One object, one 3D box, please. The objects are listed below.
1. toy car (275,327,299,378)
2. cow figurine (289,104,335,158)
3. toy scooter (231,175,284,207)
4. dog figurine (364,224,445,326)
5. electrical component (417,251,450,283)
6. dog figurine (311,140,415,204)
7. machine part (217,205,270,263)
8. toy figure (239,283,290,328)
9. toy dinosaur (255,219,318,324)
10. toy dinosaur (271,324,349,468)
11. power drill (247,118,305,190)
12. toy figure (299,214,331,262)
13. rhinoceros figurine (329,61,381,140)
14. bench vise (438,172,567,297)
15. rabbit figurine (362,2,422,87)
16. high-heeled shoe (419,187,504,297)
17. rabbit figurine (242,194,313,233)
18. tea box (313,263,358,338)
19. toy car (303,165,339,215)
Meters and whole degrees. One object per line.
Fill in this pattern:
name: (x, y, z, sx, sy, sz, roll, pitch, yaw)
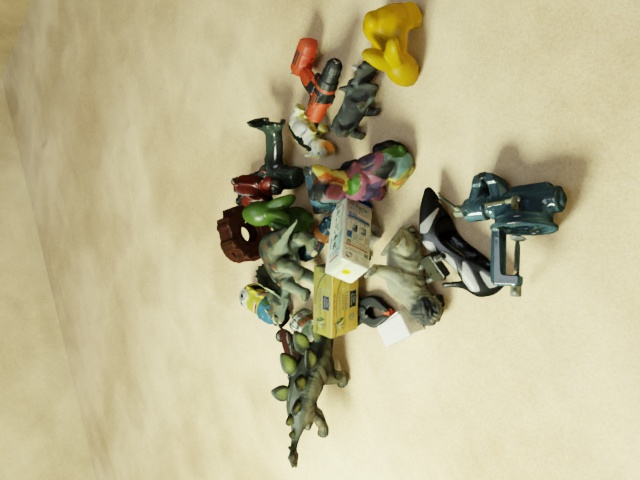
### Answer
toy car: (-0.067, 0.328, 1.478, 0.089, 0.053, 0.202, 20, 128, 59)
cow figurine: (-0.028, -0.267, 1.407, 0.098, 0.068, 0.167, -50, 57, 41)
toy scooter: (-0.184, -0.126, 1.463, 0.184, 0.135, 0.075, 130, 146, -59)
dog figurine: (0.218, 0.078, 1.203, 0.191, 0.121, 0.172, 35, 94, 5)
electrical component: (0.240, 0.058, 1.117, 0.063, 0.021, 0.094, 55, 151, 3)
dog figurine: (0.085, -0.146, 1.207, 0.191, 0.219, 0.108, -37, 72, 40)
machine part: (-0.213, -0.019, 1.542, 0.056, 0.179, 0.179, -20, 80, 40)
toy figure: (-0.161, 0.191, 1.570, 0.180, 0.089, 0.082, 25, 98, 31)
toy dinosaur: (-0.097, 0.050, 1.372, 0.192, 0.131, 0.404, 20, 140, 23)
toy dinosaur: (-0.015, 0.326, 1.359, 0.105, 0.198, 0.471, -2, 60, 34)
power drill: (-0.149, -0.232, 1.497, 0.232, 0.086, 0.207, 13, 114, 39)
toy figure: (-0.004, -0.006, 1.418, 0.154, 0.058, 0.064, -47, 71, 30)
rhinoceros figurine: (0.089, -0.332, 1.294, 0.112, 0.073, 0.190, 52, 128, 41)
bench vise: (0.350, -0.013, 1.022, 0.224, 0.128, 0.240, -2, 79, 33)
rabbit figurine: (0.166, -0.417, 1.170, 0.122, 0.162, 0.173, -15, 101, 32)
high-heeled shoe: (0.294, -0.001, 1.113, 0.145, 0.086, 0.248, -14, 90, 43)
rabbit figurine: (-0.116, -0.051, 1.411, 0.159, 0.170, 0.121, -26, 53, 54)
tea box: (0.039, 0.140, 1.303, 0.068, 0.098, 0.169, 10, 106, 45)
toy car: (0.018, -0.135, 1.346, 0.103, 0.161, 0.109, -13, 74, 0)
